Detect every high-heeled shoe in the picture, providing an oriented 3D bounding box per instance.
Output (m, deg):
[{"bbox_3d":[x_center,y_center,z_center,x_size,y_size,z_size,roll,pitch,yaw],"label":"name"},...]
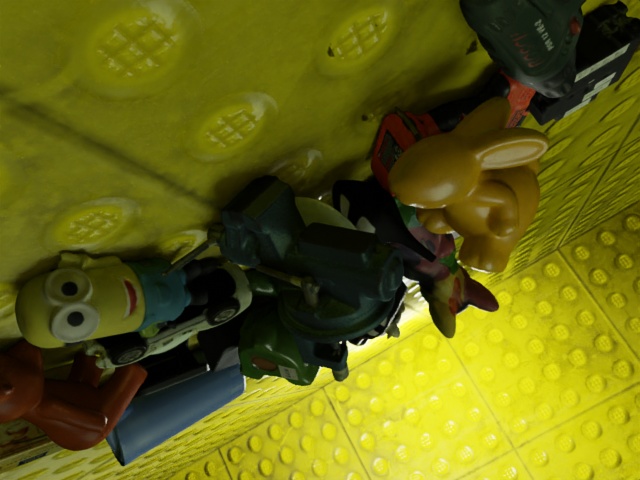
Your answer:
[{"bbox_3d":[0.047,0.035,0.677,0.086,0.145,0.248,-49,171,-41],"label":"high-heeled shoe"}]

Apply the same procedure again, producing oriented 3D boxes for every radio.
[{"bbox_3d":[-0.090,0.143,0.928,0.229,0.073,0.131,-16,158,-31],"label":"radio"}]

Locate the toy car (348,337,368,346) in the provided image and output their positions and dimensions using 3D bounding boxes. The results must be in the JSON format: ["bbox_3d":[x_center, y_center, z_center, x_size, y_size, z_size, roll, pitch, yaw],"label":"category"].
[{"bbox_3d":[0.081,0.085,0.880,0.053,0.202,0.089,18,129,-7],"label":"toy car"}]

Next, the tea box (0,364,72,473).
[{"bbox_3d":[-0.382,0.233,0.691,0.169,0.098,0.068,-8,151,-44],"label":"tea box"}]

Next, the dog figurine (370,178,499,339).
[{"bbox_3d":[0.148,0.020,0.729,0.108,0.219,0.191,-33,162,0],"label":"dog figurine"}]

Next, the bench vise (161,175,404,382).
[{"bbox_3d":[-0.017,0.058,0.562,0.129,0.224,0.240,-63,149,-47],"label":"bench vise"}]

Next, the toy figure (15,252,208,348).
[{"bbox_3d":[-0.203,0.062,0.538,0.180,0.082,0.089,-9,150,-51],"label":"toy figure"}]

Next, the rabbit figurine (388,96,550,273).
[{"bbox_3d":[0.148,-0.055,0.533,0.173,0.122,0.162,15,128,-38],"label":"rabbit figurine"}]

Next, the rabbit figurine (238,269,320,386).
[{"bbox_3d":[-0.063,0.104,0.794,0.121,0.170,0.158,0,139,20],"label":"rabbit figurine"}]

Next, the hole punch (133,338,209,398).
[{"bbox_3d":[-0.237,0.173,0.783,0.142,0.092,0.116,-19,171,-37],"label":"hole punch"}]

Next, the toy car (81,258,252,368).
[{"bbox_3d":[-0.179,0.085,0.639,0.202,0.073,0.056,-22,159,-21],"label":"toy car"}]

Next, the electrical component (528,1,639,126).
[{"bbox_3d":[0.300,-0.199,0.636,0.115,0.058,0.134,-28,162,2],"label":"electrical component"}]

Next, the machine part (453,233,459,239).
[{"bbox_3d":[0.189,-0.007,0.972,0.179,0.056,0.179,-28,161,-10],"label":"machine part"}]

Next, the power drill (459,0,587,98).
[{"bbox_3d":[0.225,-0.218,0.436,0.232,0.086,0.207,5,147,-45],"label":"power drill"}]

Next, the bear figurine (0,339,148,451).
[{"bbox_3d":[-0.318,0.162,0.619,0.120,0.132,0.195,-2,141,29],"label":"bear figurine"}]

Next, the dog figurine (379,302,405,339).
[{"bbox_3d":[0.078,0.145,1.037,0.121,0.172,0.190,-11,149,-18],"label":"dog figurine"}]
